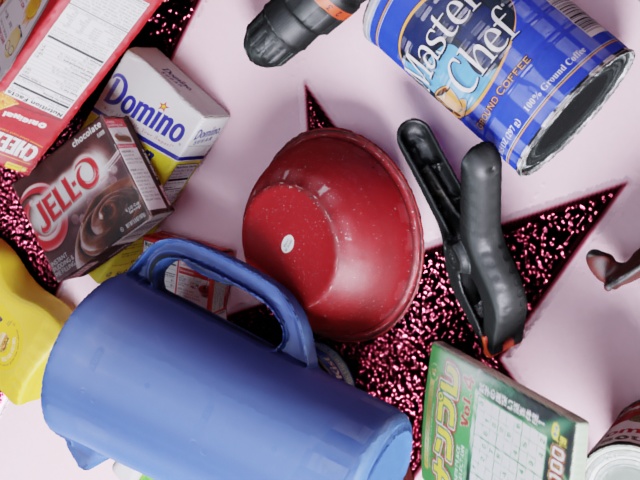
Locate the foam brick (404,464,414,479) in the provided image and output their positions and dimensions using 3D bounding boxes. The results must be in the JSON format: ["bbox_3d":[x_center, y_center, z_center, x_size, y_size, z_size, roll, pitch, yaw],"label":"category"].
[{"bbox_3d":[0.026,0.187,0.801,0.078,0.052,0.051,-13,91,29],"label":"foam brick"}]

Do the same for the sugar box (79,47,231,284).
[{"bbox_3d":[-0.157,-0.060,0.868,0.093,0.048,0.176,42,116,17],"label":"sugar box"}]

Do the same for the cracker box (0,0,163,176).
[{"bbox_3d":[-0.199,-0.180,0.818,0.214,0.072,0.164,-45,40,27],"label":"cracker box"}]

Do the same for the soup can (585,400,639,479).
[{"bbox_3d":[0.204,0.144,0.668,0.069,0.102,0.068,5,100,28],"label":"soup can"}]

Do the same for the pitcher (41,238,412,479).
[{"bbox_3d":[-0.060,0.114,0.744,0.243,0.144,0.149,21,138,23],"label":"pitcher"}]

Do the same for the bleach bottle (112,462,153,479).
[{"bbox_3d":[-0.051,0.241,0.848,0.251,0.068,0.103,46,114,12],"label":"bleach bottle"}]

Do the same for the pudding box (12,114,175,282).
[{"bbox_3d":[-0.178,-0.032,0.834,0.114,0.039,0.090,-32,82,26],"label":"pudding box"}]

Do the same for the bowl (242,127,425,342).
[{"bbox_3d":[-0.005,0.001,0.771,0.162,0.055,0.162,10,105,39],"label":"bowl"}]

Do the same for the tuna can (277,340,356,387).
[{"bbox_3d":[-0.015,0.120,0.824,0.086,0.033,0.086,5,100,28],"label":"tuna can"}]

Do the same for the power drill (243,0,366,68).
[{"bbox_3d":[-0.022,-0.241,0.761,0.185,0.057,0.188,-38,82,24],"label":"power drill"}]

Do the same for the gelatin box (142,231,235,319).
[{"bbox_3d":[-0.110,0.043,0.867,0.073,0.030,0.089,14,105,28],"label":"gelatin box"}]

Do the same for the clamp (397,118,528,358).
[{"bbox_3d":[0.104,0.001,0.701,0.039,0.120,0.171,-25,102,-6],"label":"clamp"}]

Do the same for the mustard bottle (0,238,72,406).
[{"bbox_3d":[-0.298,0.050,0.955,0.192,0.058,0.096,44,115,17],"label":"mustard bottle"}]

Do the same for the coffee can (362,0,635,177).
[{"bbox_3d":[0.111,-0.124,0.678,0.140,0.102,0.103,45,115,15],"label":"coffee can"}]
